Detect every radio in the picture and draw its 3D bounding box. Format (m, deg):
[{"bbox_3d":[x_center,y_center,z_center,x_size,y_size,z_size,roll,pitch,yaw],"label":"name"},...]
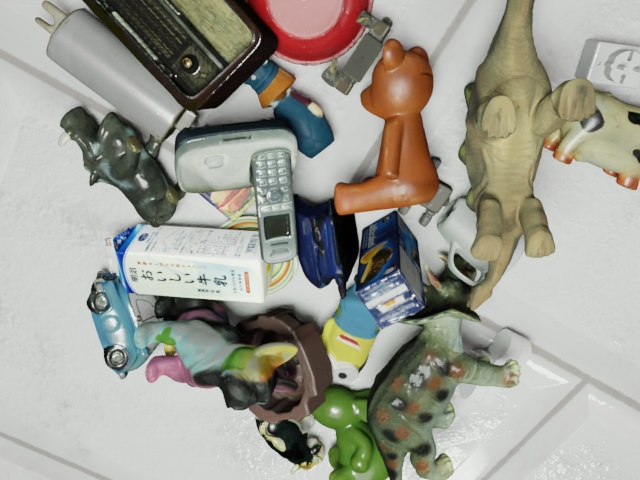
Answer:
[{"bbox_3d":[-0.172,-0.267,0.621,0.131,0.073,0.229,-42,91,19],"label":"radio"}]

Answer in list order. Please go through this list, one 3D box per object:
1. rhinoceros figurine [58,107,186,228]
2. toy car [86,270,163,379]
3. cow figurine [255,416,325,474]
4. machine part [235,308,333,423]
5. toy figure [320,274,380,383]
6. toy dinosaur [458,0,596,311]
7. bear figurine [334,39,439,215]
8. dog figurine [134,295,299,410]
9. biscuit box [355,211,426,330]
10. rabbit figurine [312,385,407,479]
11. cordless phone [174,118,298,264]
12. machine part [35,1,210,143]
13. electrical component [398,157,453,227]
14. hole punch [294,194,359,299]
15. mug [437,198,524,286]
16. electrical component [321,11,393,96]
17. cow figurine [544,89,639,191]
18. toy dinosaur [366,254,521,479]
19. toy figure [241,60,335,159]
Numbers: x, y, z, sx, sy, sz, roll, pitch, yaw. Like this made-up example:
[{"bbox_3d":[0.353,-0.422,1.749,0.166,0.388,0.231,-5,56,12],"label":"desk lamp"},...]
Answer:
[{"bbox_3d":[-0.264,-0.104,0.731,0.112,0.073,0.190,-31,111,27],"label":"rhinoceros figurine"},{"bbox_3d":[-0.287,0.119,0.822,0.103,0.109,0.161,-14,103,-15],"label":"toy car"},{"bbox_3d":[-0.044,0.334,0.899,0.068,0.098,0.167,-33,109,10],"label":"cow figurine"},{"bbox_3d":[-0.062,0.189,0.815,0.180,0.056,0.179,10,108,34],"label":"machine part"},{"bbox_3d":[0.055,0.134,0.811,0.082,0.089,0.180,31,109,34],"label":"toy figure"},{"bbox_3d":[0.213,-0.141,0.609,0.105,0.199,0.470,6,109,0],"label":"toy dinosaur"},{"bbox_3d":[0.082,-0.137,0.670,0.132,0.120,0.195,-6,100,33],"label":"bear figurine"},{"bbox_3d":[-0.132,0.149,0.760,0.219,0.191,0.108,8,121,8],"label":"dog figurine"},{"bbox_3d":[0.090,0.030,0.693,0.063,0.203,0.059,-31,105,18],"label":"biscuit box"},{"bbox_3d":[0.055,0.309,0.875,0.159,0.121,0.170,-33,94,13],"label":"rabbit figurine"},{"bbox_3d":[-0.098,-0.053,0.664,0.147,0.089,0.184,-10,108,-15],"label":"cordless phone"},{"bbox_3d":[-0.247,-0.204,0.677,0.243,0.079,0.079,37,111,-14],"label":"machine part"},{"bbox_3d":[0.151,-0.067,0.745,0.063,0.021,0.094,26,112,-9],"label":"electrical component"},{"bbox_3d":[-0.002,-0.002,0.738,0.092,0.116,0.142,-1,114,13],"label":"hole punch"},{"bbox_3d":[0.210,0.001,0.737,0.107,0.081,0.109,36,83,-2],"label":"mug"},{"bbox_3d":[0.046,-0.226,0.648,0.045,0.078,0.102,33,113,-6],"label":"electrical component"},{"bbox_3d":[0.397,-0.132,0.671,0.195,0.085,0.127,19,120,-4],"label":"cow figurine"},{"bbox_3d":[0.138,0.217,0.769,0.192,0.131,0.404,24,101,-9],"label":"toy dinosaur"},{"bbox_3d":[-0.045,-0.175,0.689,0.064,0.058,0.154,-38,102,8],"label":"toy figure"}]
